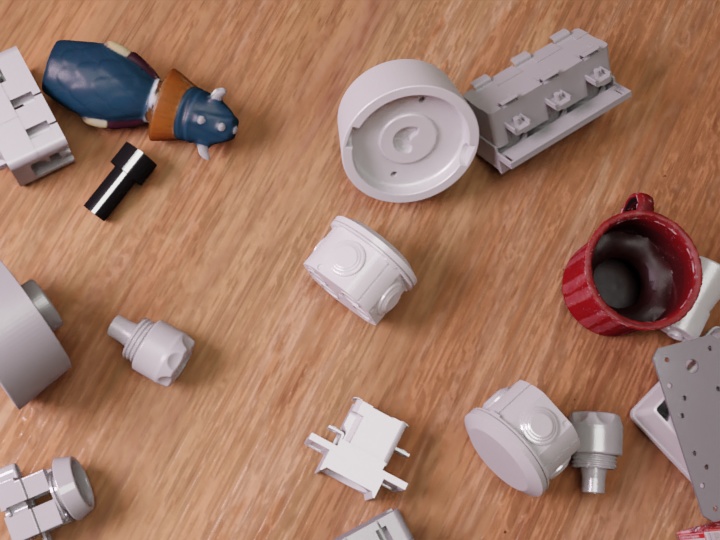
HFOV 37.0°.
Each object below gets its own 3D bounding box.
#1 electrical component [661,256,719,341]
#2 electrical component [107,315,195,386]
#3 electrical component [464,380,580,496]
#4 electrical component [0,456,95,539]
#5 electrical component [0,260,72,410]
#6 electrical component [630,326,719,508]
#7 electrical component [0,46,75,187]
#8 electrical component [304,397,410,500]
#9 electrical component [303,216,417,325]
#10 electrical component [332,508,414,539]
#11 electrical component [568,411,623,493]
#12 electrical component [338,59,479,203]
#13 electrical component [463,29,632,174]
[{"bbox_3d":[0.269,0.026,0.873,0.044,0.044,0.065,29,80,0],"label":"electrical component"},{"bbox_3d":[-0.160,0.056,0.812,0.062,0.043,0.043,30,76,2],"label":"electrical component"},{"bbox_3d":[0.122,0.127,0.813,0.051,0.080,0.080,-39,85,-19],"label":"electrical component"},{"bbox_3d":[-0.227,0.165,0.779,0.055,0.048,0.066,-23,81,-4],"label":"electrical component"},{"bbox_3d":[-0.251,0.039,0.774,0.060,0.108,0.108,-35,84,-19],"label":"electrical component"},{"bbox_3d":[0.291,0.115,0.847,0.109,0.056,0.108,-42,85,-13],"label":"electrical component"},{"bbox_3d":[-0.269,-0.116,0.833,0.056,0.050,0.089,-28,82,-12],"label":"electrical component"},{"bbox_3d":[0.002,0.135,0.816,0.081,0.042,0.063,28,72,-1],"label":"electrical component"},{"bbox_3d":[0.000,0.000,0.826,0.080,0.080,0.051,39,81,3],"label":"electrical component"},{"bbox_3d":[-0.001,0.222,0.791,0.089,0.050,0.055,-26,82,-12],"label":"electrical component"},{"bbox_3d":[0.182,0.141,0.835,0.043,0.043,0.062,5,78,-6],"label":"electrical component"},{"bbox_3d":[0.034,-0.114,0.844,0.108,0.108,0.060,-7,42,-8],"label":"electrical component"},{"bbox_3d":[0.147,-0.141,0.877,0.121,0.063,0.078,-31,43,-13],"label":"electrical component"}]
